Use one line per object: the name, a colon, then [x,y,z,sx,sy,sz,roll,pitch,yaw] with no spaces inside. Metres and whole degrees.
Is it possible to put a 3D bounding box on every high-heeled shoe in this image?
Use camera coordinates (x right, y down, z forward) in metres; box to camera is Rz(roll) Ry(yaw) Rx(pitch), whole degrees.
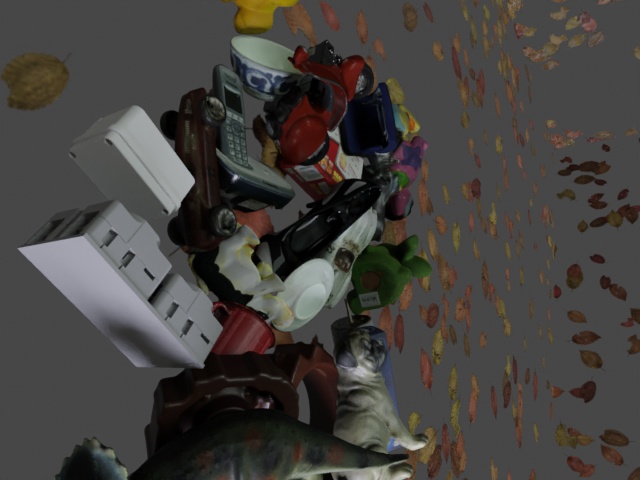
high-heeled shoe: [-0.002,-0.002,0.816,0.086,0.145,0.249,56,45,-32]

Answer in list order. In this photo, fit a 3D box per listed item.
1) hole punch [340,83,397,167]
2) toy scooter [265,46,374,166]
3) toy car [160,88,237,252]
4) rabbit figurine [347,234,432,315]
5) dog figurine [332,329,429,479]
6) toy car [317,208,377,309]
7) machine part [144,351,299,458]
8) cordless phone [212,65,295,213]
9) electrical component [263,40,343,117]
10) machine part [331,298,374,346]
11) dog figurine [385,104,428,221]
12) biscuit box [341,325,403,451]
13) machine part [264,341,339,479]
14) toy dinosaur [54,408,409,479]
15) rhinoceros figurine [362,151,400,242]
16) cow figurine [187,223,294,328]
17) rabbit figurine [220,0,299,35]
hole punch: [0.096,-0.206,0.936,0.116,0.092,0.142,-13,91,-63]
toy scooter: [-0.015,-0.192,0.743,0.135,0.184,0.075,24,19,-51]
toy car: [-0.154,-0.085,0.656,0.053,0.089,0.202,-2,85,-52]
rabbit figurine: [0.121,0.043,1.021,0.121,0.159,0.170,64,21,-11]
dog figurine: [0.047,0.241,0.757,0.172,0.121,0.190,-33,97,-58]
toy car: [0.037,0.018,0.914,0.073,0.056,0.201,35,80,-45]
machine part: [-0.110,0.206,0.612,0.179,0.056,0.179,-10,118,-20]
cordless phone: [-0.106,-0.139,0.750,0.146,0.089,0.184,15,67,-55]
electrical component: [-0.027,-0.236,0.856,0.058,0.115,0.134,35,56,-44]
machine part: [0.072,0.223,0.952,0.079,0.079,0.243,-24,105,-56]
dog figurine: [0.144,-0.147,1.112,0.191,0.109,0.219,49,49,-42]
biscuit box: [0.085,0.245,0.885,0.063,0.059,0.202,-12,97,-20]
machine part: [-0.030,0.267,0.784,0.200,0.087,0.201,50,44,-41]
toy dinosaur: [-0.095,0.238,0.538,0.405,0.131,0.191,-22,121,-22]
rhinoceros figurine: [0.097,-0.091,1.022,0.073,0.112,0.190,22,74,-51]
cow figurine: [-0.101,0.066,0.719,0.098,0.068,0.167,-34,114,-17]
rabbit figurine: [-0.127,-0.386,0.741,0.173,0.122,0.162,-9,89,-38]
